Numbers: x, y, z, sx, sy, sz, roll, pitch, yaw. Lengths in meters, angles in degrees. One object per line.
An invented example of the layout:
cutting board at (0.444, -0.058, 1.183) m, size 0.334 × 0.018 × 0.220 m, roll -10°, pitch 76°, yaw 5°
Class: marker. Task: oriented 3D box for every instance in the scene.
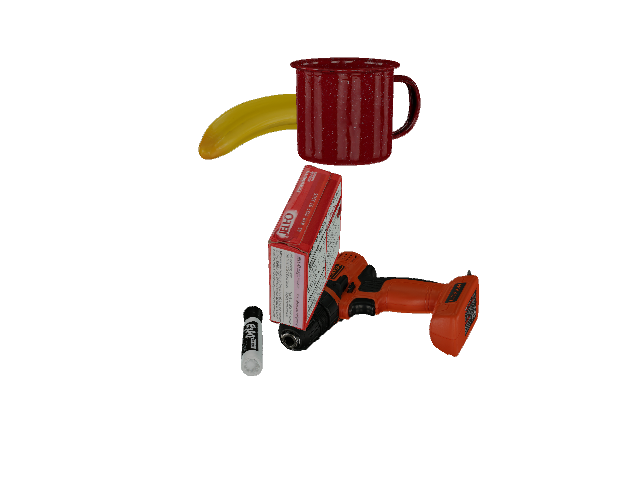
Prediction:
marker at (-0.062, 0.089, 0.970) m, size 0.020 × 0.020 × 0.121 m, roll 0°, pitch 19°, yaw -3°

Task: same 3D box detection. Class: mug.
mug at (0.032, -0.112, 0.912) m, size 0.117 × 0.081 × 0.093 m, roll -7°, pitch 17°, yaw -24°

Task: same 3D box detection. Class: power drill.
power drill at (0.065, 0.073, 1.143) m, size 0.188 × 0.057 × 0.184 m, roll 9°, pitch 30°, yaw 21°

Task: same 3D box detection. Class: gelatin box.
gelatin box at (-0.011, 0.005, 0.723) m, size 0.030 × 0.073 × 0.089 m, roll 15°, pitch -39°, yaw 11°

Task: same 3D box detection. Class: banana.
banana at (-0.046, -0.121, 1.102) m, size 0.197 × 0.037 × 0.070 m, roll -9°, pitch 48°, yaw -32°
